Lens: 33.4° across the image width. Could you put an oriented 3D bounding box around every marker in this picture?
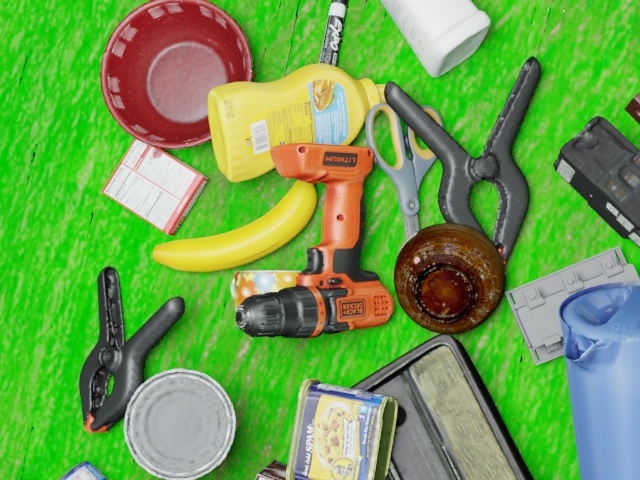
[{"bbox_3d":[0.014,-0.216,1.122,0.020,0.020,0.121,10,86,7],"label":"marker"}]

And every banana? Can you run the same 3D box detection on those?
[{"bbox_3d":[-0.078,-0.009,1.111,0.198,0.037,0.070,-30,61,2],"label":"banana"}]

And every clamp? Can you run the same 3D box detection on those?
[{"bbox_3d":[0.149,-0.076,1.073,0.164,0.036,0.210,-4,92,-9],"label":"clamp"},{"bbox_3d":[-0.213,0.113,1.106,0.120,0.039,0.171,31,96,40],"label":"clamp"}]

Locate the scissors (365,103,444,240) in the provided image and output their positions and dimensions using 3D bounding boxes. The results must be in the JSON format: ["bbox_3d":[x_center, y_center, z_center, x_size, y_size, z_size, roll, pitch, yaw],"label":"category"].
[{"bbox_3d":[0.105,-0.050,1.096,0.096,0.016,0.202,-26,102,-22],"label":"scissors"}]

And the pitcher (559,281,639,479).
[{"bbox_3d":[0.302,0.164,0.979,0.149,0.145,0.243,-4,109,12],"label":"pitcher"}]

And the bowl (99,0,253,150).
[{"bbox_3d":[-0.145,-0.171,1.119,0.162,0.055,0.162,-1,86,7],"label":"bowl"}]

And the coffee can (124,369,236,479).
[{"bbox_3d":[-0.134,0.181,1.038,0.102,0.140,0.103,1,79,-5],"label":"coffee can"}]

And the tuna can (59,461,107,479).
[{"bbox_3d":[-0.255,0.266,1.083,0.034,0.086,0.086,41,91,10],"label":"tuna can"}]

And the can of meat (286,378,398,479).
[{"bbox_3d":[0.022,0.187,0.999,0.084,0.057,0.102,8,87,20],"label":"can of meat"}]

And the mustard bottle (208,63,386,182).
[{"bbox_3d":[-0.014,-0.127,1.078,0.191,0.058,0.096,-17,120,-18],"label":"mustard bottle"}]

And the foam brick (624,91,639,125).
[{"bbox_3d":[0.350,-0.127,1.058,0.051,0.053,0.078,-44,82,2],"label":"foam brick"}]

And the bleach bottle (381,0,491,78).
[{"bbox_3d":[0.070,-0.288,1.079,0.068,0.102,0.251,-34,83,-6],"label":"bleach bottle"}]

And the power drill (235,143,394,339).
[{"bbox_3d":[-0.007,0.001,1.036,0.057,0.184,0.187,0,92,48],"label":"power drill"}]

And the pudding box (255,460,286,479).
[{"bbox_3d":[-0.008,0.258,1.052,0.113,0.090,0.039,17,88,8],"label":"pudding box"}]

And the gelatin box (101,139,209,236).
[{"bbox_3d":[-0.174,-0.058,1.127,0.089,0.030,0.073,32,91,8],"label":"gelatin box"}]
